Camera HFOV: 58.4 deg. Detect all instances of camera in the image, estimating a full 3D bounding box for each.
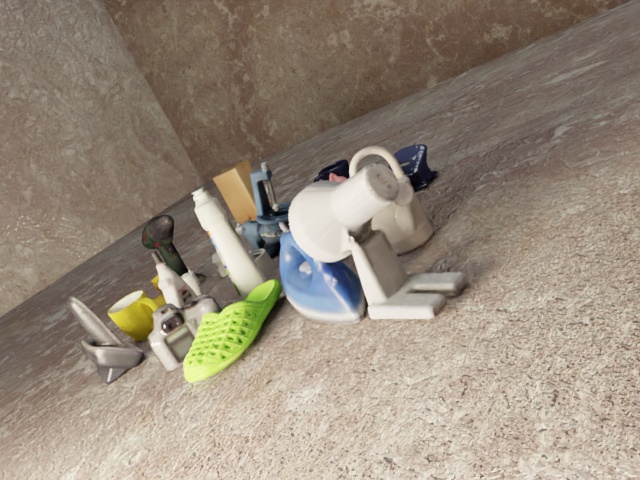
[{"bbox_3d":[-0.262,0.157,1.082,0.143,0.101,0.136,-33,16,-21],"label":"camera"}]

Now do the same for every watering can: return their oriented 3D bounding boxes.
[{"bbox_3d":[0.124,-0.077,1.023,0.101,0.194,0.172,-36,18,-29],"label":"watering can"}]

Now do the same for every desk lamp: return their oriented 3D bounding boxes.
[{"bbox_3d":[0.074,-0.001,0.821,0.202,0.214,0.118,-9,24,49],"label":"desk lamp"}]

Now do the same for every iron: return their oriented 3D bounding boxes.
[{"bbox_3d":[-0.007,0.043,0.951,0.119,0.141,0.257,-31,16,-12],"label":"iron"}]

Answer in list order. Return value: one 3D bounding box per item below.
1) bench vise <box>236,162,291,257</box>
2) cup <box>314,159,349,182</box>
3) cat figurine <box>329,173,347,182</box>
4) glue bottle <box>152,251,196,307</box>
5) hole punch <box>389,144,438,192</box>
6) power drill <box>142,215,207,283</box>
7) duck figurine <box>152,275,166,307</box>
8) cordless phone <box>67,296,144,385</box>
[{"bbox_3d":[-0.132,-0.064,1.362,0.207,0.220,0.121,-23,16,14],"label":"bench vise"},{"bbox_3d":[0.045,-0.162,1.622,0.118,0.095,0.091,-34,17,-23],"label":"cup"},{"bbox_3d":[0.037,-0.104,1.401,0.128,0.118,0.067,-36,18,-29],"label":"cat figurine"},{"bbox_3d":[-0.309,0.100,1.211,0.037,0.173,0.078,-22,16,19],"label":"glue bottle"},{"bbox_3d":[0.212,-0.168,1.370,0.108,0.091,0.101,-12,22,44],"label":"hole punch"},{"bbox_3d":[-0.388,0.031,1.501,0.076,0.209,0.228,-36,18,-30],"label":"power drill"},{"bbox_3d":[-0.383,0.126,1.417,0.105,0.086,0.077,-32,16,-15],"label":"duck figurine"},{"bbox_3d":[-0.444,0.182,1.146,0.094,0.185,0.147,-36,18,-30],"label":"cordless phone"}]
